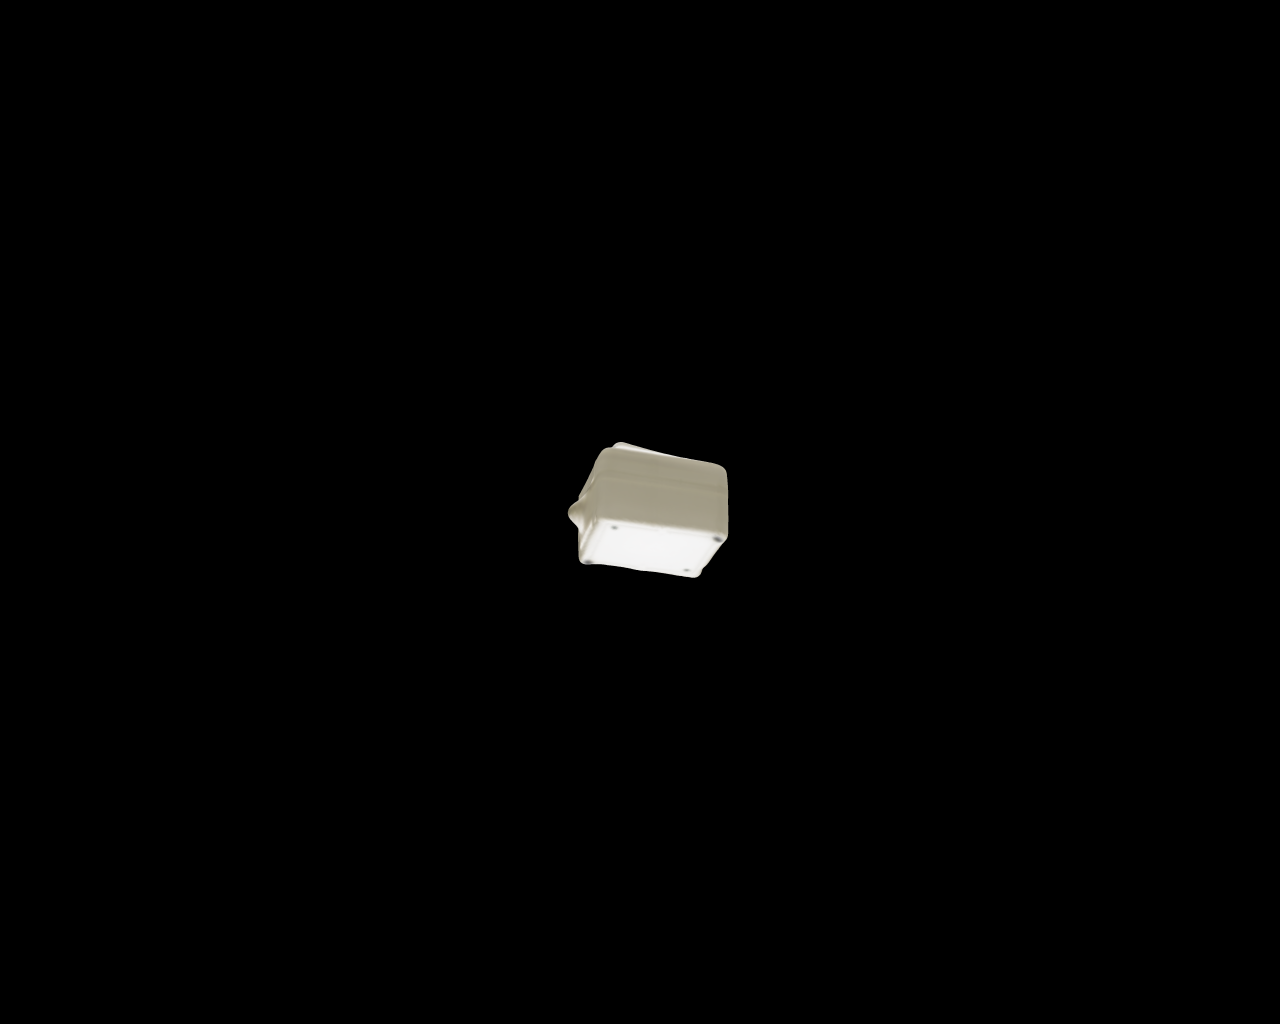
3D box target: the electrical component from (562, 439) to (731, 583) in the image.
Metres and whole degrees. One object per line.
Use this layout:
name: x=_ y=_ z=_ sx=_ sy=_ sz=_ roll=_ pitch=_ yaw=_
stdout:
electrical component: x=0.001 y=-0.003 z=0.650 sx=0.096 sy=0.061 sz=0.061 roll=8 pitch=-32 yaw=-14
